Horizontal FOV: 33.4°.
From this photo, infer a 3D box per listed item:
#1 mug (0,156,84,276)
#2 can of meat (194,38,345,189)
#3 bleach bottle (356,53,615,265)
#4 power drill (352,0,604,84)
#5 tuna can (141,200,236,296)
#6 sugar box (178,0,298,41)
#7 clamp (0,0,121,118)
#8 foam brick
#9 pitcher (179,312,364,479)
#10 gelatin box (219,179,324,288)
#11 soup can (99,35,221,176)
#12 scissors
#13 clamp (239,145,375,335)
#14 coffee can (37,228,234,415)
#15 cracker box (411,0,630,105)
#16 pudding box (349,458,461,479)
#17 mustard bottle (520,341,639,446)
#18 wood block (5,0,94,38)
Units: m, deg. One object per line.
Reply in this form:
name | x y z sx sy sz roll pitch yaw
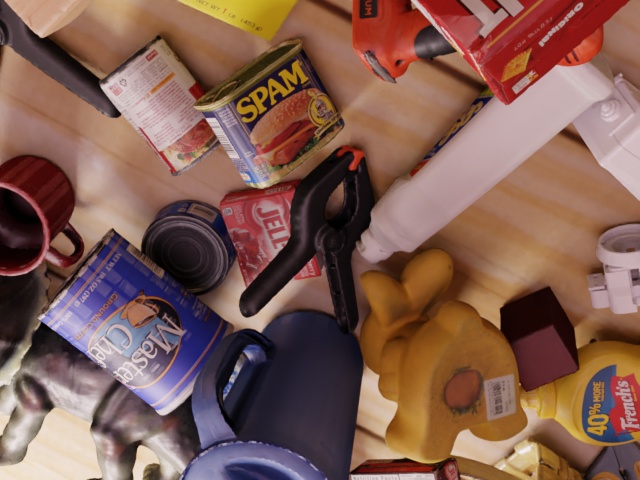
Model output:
mug | -0.264 -0.020 0.969 0.117 0.081 0.093 35 116 -7
can of meat | -0.039 -0.104 0.883 0.102 0.058 0.084 -39 111 -19
bleach bottle | 0.121 -0.066 0.865 0.068 0.102 0.251 42 114 -7
power drill | 0.117 -0.202 0.795 0.188 0.184 0.057 -10 155 29
tuna can | -0.121 0.009 0.984 0.086 0.033 0.086 4 116 8
sugar box | -0.033 -0.247 0.820 0.093 0.048 0.176 17 125 -34
clamp | -0.285 -0.173 0.925 0.165 0.036 0.210 -20 108 19
foam brick | 0.192 0.087 0.940 0.053 0.078 0.051 -26 106 20
pitcher | -0.034 0.153 0.919 0.145 0.242 0.149 18 117 1
gelatin box | -0.043 -0.005 0.965 0.073 0.030 0.089 -10 114 14
soup can | -0.131 -0.114 0.908 0.069 0.068 0.102 -33 105 22
scissors | 0.266 0.189 1.009 0.096 0.016 0.201 -30 106 21
clamp | -0.006 0.001 0.926 0.120 0.039 0.171 1 103 -36
coffee can | -0.162 0.072 0.945 0.140 0.102 0.103 40 115 -11
cracker box | 0.118 -0.225 0.725 0.164 0.072 0.214 -41 60 11
pudding box | 0.080 0.241 0.896 0.090 0.039 0.113 -10 93 38
mustard bottle | 0.269 0.136 0.947 0.191 0.058 0.096 -2 114 3
wood block | -0.167 -0.264 0.831 0.206 0.090 0.091 -37 103 23
